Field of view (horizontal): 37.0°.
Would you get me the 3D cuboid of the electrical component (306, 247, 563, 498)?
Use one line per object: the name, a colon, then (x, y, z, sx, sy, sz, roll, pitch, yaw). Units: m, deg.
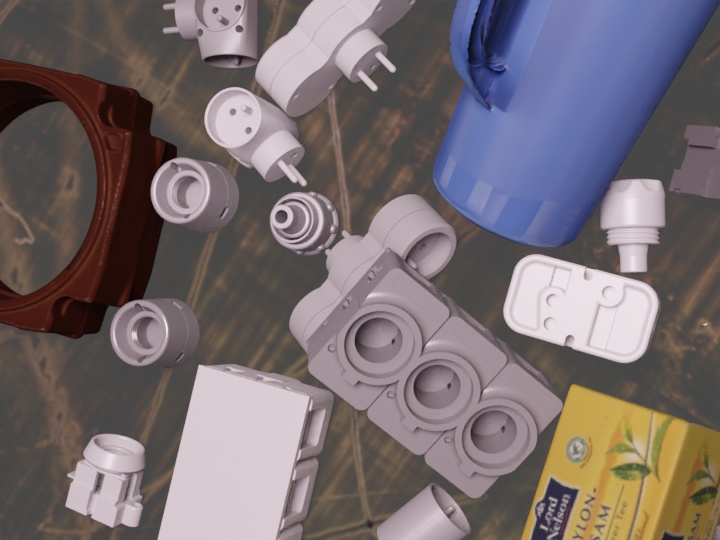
electrical component: (0.049, 0.070, 0.719, 0.150, 0.061, 0.089, 39, 99, -12)

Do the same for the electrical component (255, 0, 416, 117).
electrical component: (-0.005, -0.163, 0.787, 0.138, 0.052, 0.073, -45, 75, 10)

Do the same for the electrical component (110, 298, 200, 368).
electrical component: (-0.158, 0.048, 0.826, 0.055, 0.047, 0.055, -1, 86, 18)

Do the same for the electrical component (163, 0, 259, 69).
electrical component: (-0.116, -0.197, 0.828, 0.079, 0.044, 0.077, -1, 86, 18)

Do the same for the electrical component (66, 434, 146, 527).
electrical component: (-0.193, 0.160, 0.832, 0.066, 0.048, 0.055, 19, 100, 18)

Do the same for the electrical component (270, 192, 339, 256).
electrical component: (-0.046, -0.036, 0.787, 0.048, 0.062, 0.048, -1, 87, 18)

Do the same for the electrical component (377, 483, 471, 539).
electrical component: (0.034, 0.192, 0.759, 0.081, 0.043, 0.043, -41, 76, 11)

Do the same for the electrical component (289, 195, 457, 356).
electrical component: (0.000, 0.000, 0.777, 0.138, 0.052, 0.073, -48, 51, 9)

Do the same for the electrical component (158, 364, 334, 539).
electrical component: (-0.083, 0.152, 0.788, 0.089, 0.062, 0.150, 14, 91, 18)

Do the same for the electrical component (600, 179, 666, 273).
electrical component: (0.184, -0.029, 0.724, 0.043, 0.043, 0.062, -1, 88, 17)

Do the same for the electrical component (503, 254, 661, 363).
electrical component: (0.151, 0.026, 0.723, 0.095, 0.059, 0.053, 16, 92, 18)

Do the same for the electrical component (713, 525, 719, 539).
electrical component: (0.244, 0.191, 0.695, 0.040, 0.040, 0.046, -16, 88, 16)

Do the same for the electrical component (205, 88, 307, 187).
electrical component: (-0.068, -0.091, 0.789, 0.044, 0.077, 0.079, -43, 76, 10)

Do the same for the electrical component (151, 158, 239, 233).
electrical component: (-0.127, -0.058, 0.822, 0.055, 0.047, 0.055, -1, 86, 17)
